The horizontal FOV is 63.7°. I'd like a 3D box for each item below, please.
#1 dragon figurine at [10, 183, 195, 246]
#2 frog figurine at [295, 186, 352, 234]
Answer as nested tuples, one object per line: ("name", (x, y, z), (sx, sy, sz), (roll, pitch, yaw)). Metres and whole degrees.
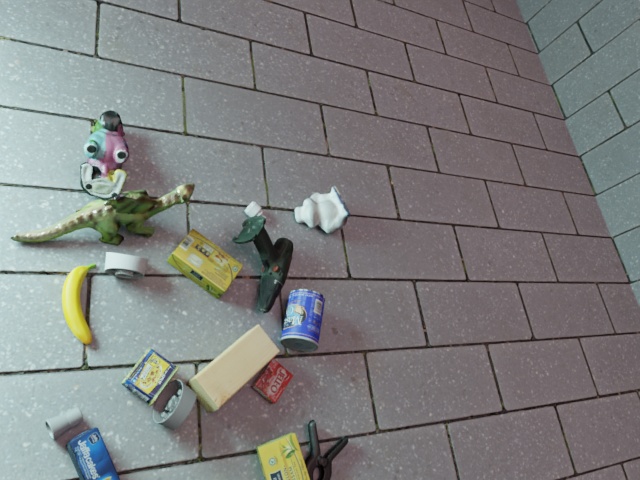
("dragon figurine", (-0.487, -0.072, 1.213), (0.414, 0.239, 0.123), (-18, 82, -38))
("frog figurine", (0.005, -0.081, 1.609), (0.159, 0.122, 0.138), (-26, 88, -1))
